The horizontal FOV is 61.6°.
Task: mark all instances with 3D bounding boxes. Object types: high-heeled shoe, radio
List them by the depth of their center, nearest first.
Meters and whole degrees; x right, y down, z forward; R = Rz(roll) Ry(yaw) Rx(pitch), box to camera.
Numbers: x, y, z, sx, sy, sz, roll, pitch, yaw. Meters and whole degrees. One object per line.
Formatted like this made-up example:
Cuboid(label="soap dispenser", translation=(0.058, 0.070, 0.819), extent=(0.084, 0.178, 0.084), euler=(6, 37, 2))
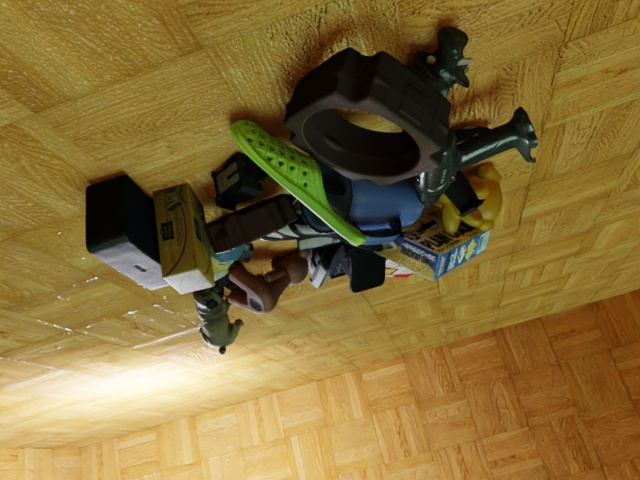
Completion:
Cuboid(label="radio", translation=(-0.321, -0.008, 0.948), extent=(0.073, 0.131, 0.229), euler=(-15, 156, 3))
Cuboid(label="high-heeled shoe", translation=(-0.002, -0.003, 1.109), extent=(0.248, 0.086, 0.145), euler=(33, 113, -13))

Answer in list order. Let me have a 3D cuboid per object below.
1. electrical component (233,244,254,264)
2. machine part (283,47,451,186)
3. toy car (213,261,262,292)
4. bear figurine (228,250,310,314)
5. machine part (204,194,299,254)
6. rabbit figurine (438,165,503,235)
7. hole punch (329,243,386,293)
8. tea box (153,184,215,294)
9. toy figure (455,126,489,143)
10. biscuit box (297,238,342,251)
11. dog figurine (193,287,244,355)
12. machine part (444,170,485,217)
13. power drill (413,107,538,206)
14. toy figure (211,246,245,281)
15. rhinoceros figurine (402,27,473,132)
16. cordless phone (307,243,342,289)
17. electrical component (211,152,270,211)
Cuboid(label="electrical component", translation=(-0.185, 0.029, 1.239), extent=(0.063, 0.021, 0.094), euler=(-8, 156, -13))
Cuboid(label="machine part", translation=(0.067, -0.168, 0.765), extent=(0.201, 0.087, 0.201), euler=(27, 157, -27))
Cuboid(label="toy car", translation=(-0.204, 0.106, 1.357), extent=(0.089, 0.053, 0.202), euler=(-34, 152, 5))
Cuboid(label="bear figurine", translation=(-0.115, 0.084, 1.296), extent=(0.132, 0.196, 0.120), euler=(25, 136, 16))
Cuboid(label="machine part", translation=(-0.126, -0.034, 0.977), extent=(0.179, 0.056, 0.179), euler=(-21, -171, 3))
Cuboid(label="rabbit figurine", translation=(0.290, -0.089, 1.123), extent=(0.173, 0.162, 0.122), euler=(29, 147, -33))
Cuboid(label="hole punch", translation=(0.087, 0.048, 1.237), extent=(0.142, 0.115, 0.092), euler=(-8, -159, -35))
Cuboid(label="tea box", translation=(-0.242, -0.001, 0.961), extent=(0.068, 0.169, 0.098), euler=(-13, 157, 1))
Cuboid(label="toy figure", translation=(0.249, -0.178, 0.988), extent=(0.154, 0.058, 0.064), euler=(-4, 149, -11))
Cuboid(label="biscuit box", translation=(0.044, -0.035, 1.177), extent=(0.203, 0.063, 0.059), euler=(-13, 155, -4))
Cuboid(label="dog figurine", translation=(-0.277, 0.202, 1.395), extent=(0.121, 0.172, 0.190), euler=(-23, 164, -7))
Cuboid(label="machine part", translation=(0.253, -0.107, 1.039), extent=(0.084, 0.139, 0.039), euler=(-46, 166, 24))
Cuboid(label="power drill", translation=(0.258, -0.141, 0.925), extent=(0.207, 0.086, 0.231), euler=(-13, 158, 12))
Cuboid(label="toy figure", translation=(-0.210, 0.018, 1.133), extent=(0.082, 0.089, 0.180), euler=(14, 137, -24))
Cuboid(label="rhinoceros figurine", translation=(0.170, -0.232, 0.805), extent=(0.112, 0.073, 0.190), euler=(-11, 156, -6))
Cuboid(label="cordless phone", translation=(0.066, 0.048, 1.352), extent=(0.184, 0.089, 0.146), euler=(-11, 156, -18))
Cuboid(label="electrical component", translation=(-0.128, -0.106, 0.912), extent=(0.119, 0.075, 0.047), euler=(-26, 154, 34))
